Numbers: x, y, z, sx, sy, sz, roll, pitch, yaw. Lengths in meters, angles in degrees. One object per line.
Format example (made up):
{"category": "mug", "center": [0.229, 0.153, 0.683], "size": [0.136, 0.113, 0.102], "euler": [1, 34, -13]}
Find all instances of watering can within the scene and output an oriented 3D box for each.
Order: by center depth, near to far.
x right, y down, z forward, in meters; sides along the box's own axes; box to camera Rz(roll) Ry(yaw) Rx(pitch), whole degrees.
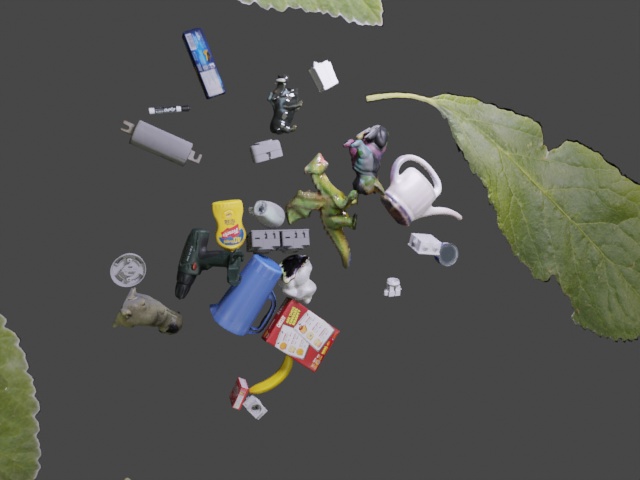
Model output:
{"category": "watering can", "center": [0.351, -0.135, 1.816], "size": [0.225, 0.105, 0.344], "euler": [-45, 110, -7]}

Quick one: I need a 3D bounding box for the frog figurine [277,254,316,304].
{"category": "frog figurine", "center": [-0.073, 0.131, 1.711], "size": [0.140, 0.123, 0.156], "euler": [-64, 147, -32]}

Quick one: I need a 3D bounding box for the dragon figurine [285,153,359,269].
{"category": "dragon figurine", "center": [0.005, -0.086, 1.712], "size": [0.243, 0.124, 0.402], "euler": [7, 115, 3]}
